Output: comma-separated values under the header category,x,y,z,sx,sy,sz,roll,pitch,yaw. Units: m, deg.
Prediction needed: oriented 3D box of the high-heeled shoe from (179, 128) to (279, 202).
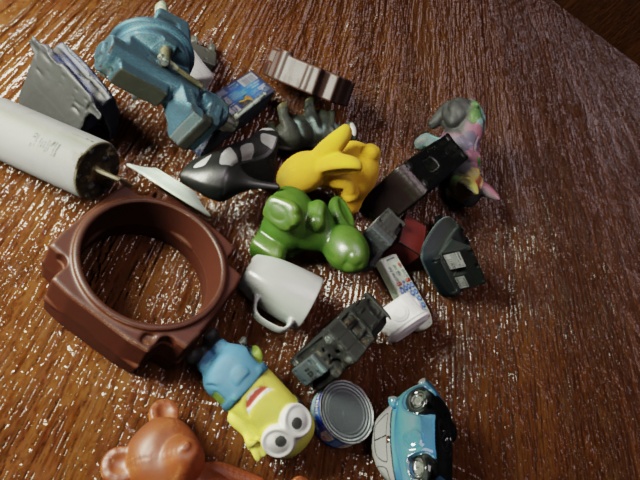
category,x,y,z,sx,sy,sz,roll,pitch,yaw
high-heeled shoe,-0.139,-0.128,0.851,0.145,0.086,0.249,6,27,-12

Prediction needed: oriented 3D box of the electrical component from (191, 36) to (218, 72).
category,x,y,z,sx,sy,sz,roll,pitch,yaw
electrical component,-0.219,-0.336,0.990,0.063,0.021,0.094,16,50,-26

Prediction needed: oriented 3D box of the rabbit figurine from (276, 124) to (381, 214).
category,x,y,z,sx,sy,sz,roll,pitch,yaw
rabbit figurine,0.014,-0.112,0.902,0.173,0.162,0.122,-6,74,-32

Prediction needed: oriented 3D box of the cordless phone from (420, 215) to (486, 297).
category,x,y,z,sx,sy,sz,roll,pitch,yaw
cordless phone,0.233,-0.003,0.997,0.146,0.089,0.184,54,24,-39

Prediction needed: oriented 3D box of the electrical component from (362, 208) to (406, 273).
category,x,y,z,sx,sy,sz,roll,pitch,yaw
electrical component,0.092,0.005,0.923,0.048,0.075,0.119,44,48,0

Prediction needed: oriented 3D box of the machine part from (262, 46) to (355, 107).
category,x,y,z,sx,sy,sz,roll,pitch,yaw
machine part,-0.019,-0.311,1.029,0.179,0.056,0.179,21,16,-6

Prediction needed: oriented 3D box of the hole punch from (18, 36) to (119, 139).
category,x,y,z,sx,sy,sz,roll,pitch,yaw
hole punch,-0.337,-0.200,0.748,0.142,0.116,0.092,49,37,5

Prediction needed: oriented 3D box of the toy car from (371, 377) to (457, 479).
category,x,y,z,sx,sy,sz,roll,pitch,yaw
toy car,0.122,0.276,0.723,0.109,0.103,0.162,52,35,-34

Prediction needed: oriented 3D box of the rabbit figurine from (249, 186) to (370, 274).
category,x,y,z,sx,sy,sz,roll,pitch,yaw
rabbit figurine,-0.002,-0.003,0.833,0.170,0.121,0.159,27,24,6

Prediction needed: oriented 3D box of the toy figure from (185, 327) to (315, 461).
category,x,y,z,sx,sy,sz,roll,pitch,yaw
toy figure,-0.081,0.187,0.662,0.180,0.082,0.089,42,9,9

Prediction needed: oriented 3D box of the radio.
category,x,y,z,sx,sy,sz,roll,pitch,yaw
radio,0.185,-0.117,1.034,0.073,0.131,0.229,49,45,3

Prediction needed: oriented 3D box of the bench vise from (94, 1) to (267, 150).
category,x,y,z,sx,sy,sz,roll,pitch,yaw
bench vise,-0.211,-0.256,0.785,0.223,0.129,0.241,14,50,-32

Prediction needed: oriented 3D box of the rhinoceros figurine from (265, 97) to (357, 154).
category,x,y,z,sx,sy,sz,roll,pitch,yaw
rhinoceros figurine,-0.010,-0.204,1.003,0.190,0.073,0.112,-15,67,-40

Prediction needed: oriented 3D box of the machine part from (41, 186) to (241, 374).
category,x,y,z,sx,sy,sz,roll,pitch,yaw
machine part,-0.216,0.043,0.670,0.201,0.087,0.201,38,45,-4

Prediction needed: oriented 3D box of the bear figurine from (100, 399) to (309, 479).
category,x,y,z,sx,sy,sz,roll,pitch,yaw
bear figurine,-0.116,0.253,0.559,0.196,0.132,0.120,51,39,-2

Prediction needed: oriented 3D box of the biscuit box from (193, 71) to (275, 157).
category,x,y,z,sx,sy,sz,roll,pitch,yaw
biscuit box,-0.158,-0.219,0.918,0.059,0.063,0.203,41,44,-2

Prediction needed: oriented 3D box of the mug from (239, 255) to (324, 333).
category,x,y,z,sx,sy,sz,roll,pitch,yaw
mug,-0.064,0.077,0.763,0.107,0.080,0.109,29,52,0

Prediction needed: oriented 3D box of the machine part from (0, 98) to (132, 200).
category,x,y,z,sx,sy,sz,roll,pitch,yaw
machine part,-0.339,-0.113,0.662,0.243,0.079,0.079,24,43,15

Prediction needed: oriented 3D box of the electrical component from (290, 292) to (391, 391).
category,x,y,z,sx,sy,sz,roll,pitch,yaw
electrical component,0.023,0.145,0.741,0.058,0.115,0.134,47,43,6

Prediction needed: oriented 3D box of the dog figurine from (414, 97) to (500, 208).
category,x,y,z,sx,sy,sz,roll,pitch,yaw
dog figurine,0.314,-0.176,1.144,0.108,0.191,0.219,10,38,-37
